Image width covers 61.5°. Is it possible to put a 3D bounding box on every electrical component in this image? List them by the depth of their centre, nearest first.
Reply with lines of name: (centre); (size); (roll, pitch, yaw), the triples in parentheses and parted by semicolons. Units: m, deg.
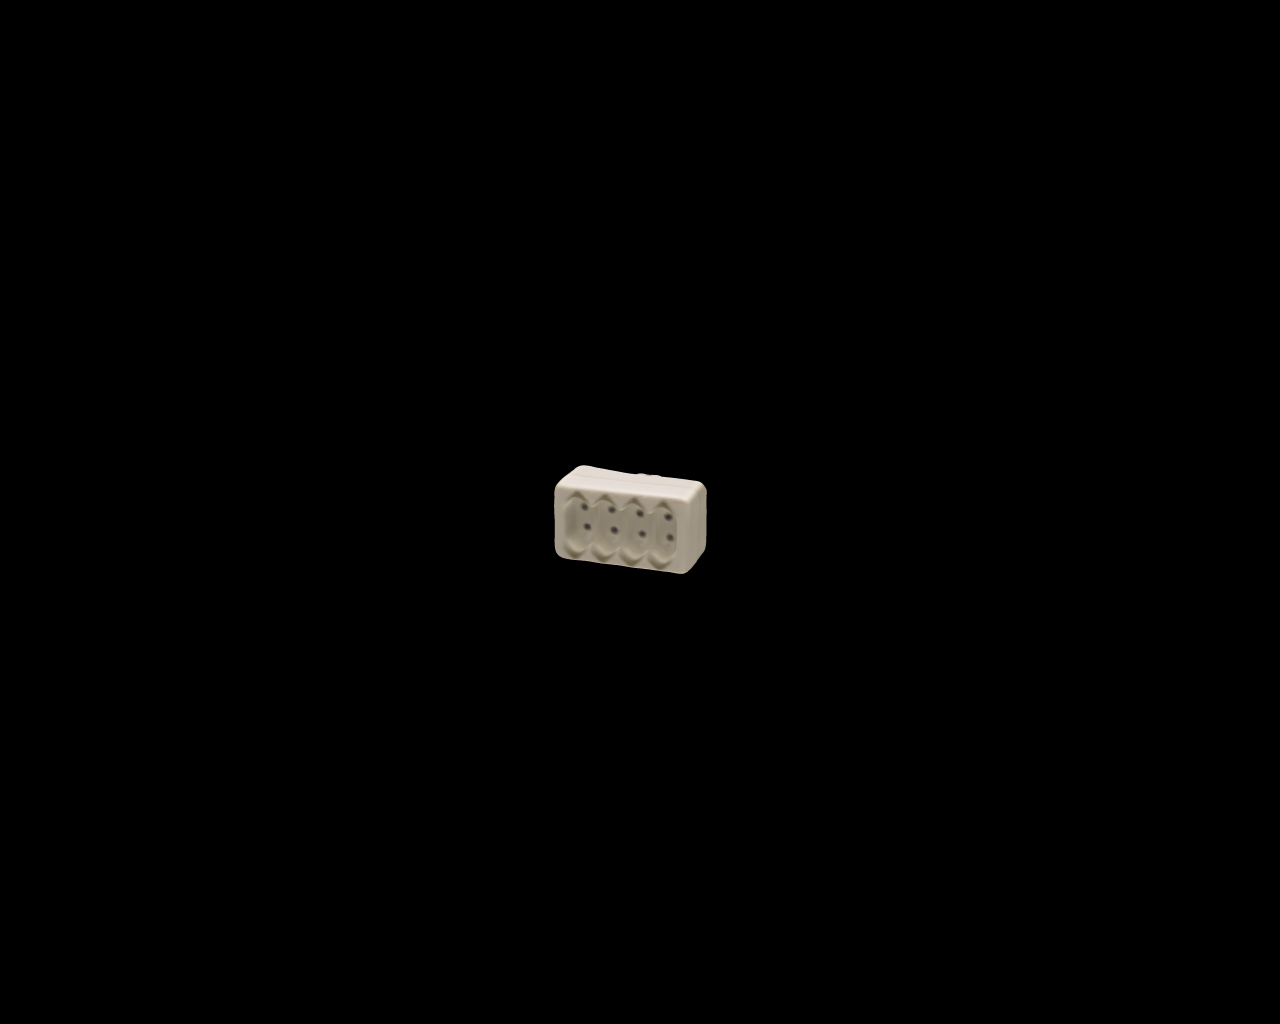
electrical component: (0.001, -0.003, 0.650); (0.083, 0.047, 0.076); (8, 24, 18)
